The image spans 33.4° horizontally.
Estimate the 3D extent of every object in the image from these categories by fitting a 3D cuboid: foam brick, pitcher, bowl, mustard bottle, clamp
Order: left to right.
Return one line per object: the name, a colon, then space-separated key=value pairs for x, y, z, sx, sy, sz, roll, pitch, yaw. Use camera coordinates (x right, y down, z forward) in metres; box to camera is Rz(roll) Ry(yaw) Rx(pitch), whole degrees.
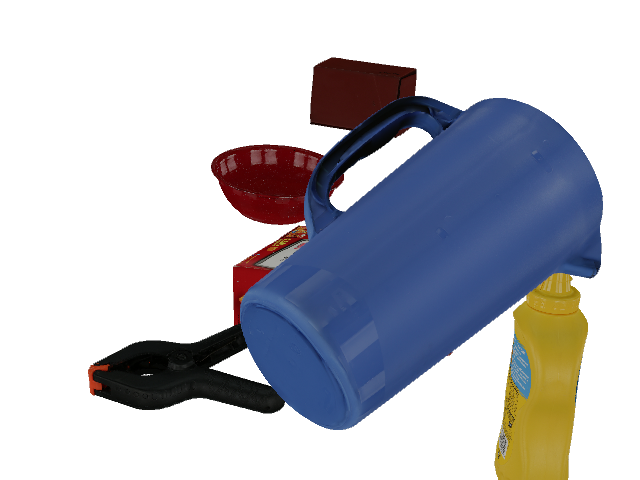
clamp: x=-0.118 y=0.111 z=0.958 sx=0.171 sy=0.039 sz=0.120 roll=3 pitch=25 yaw=-5
bowl: x=-0.054 y=-0.063 z=1.298 sx=0.162 sy=0.055 sz=0.162 roll=5 pitch=26 yaw=-3
foam brick: x=0.036 y=-0.121 z=0.898 sx=0.078 sy=0.051 sz=0.053 roll=11 pitch=21 yaw=18
pitcher: x=0.059 y=0.008 z=0.719 sx=0.242 sy=0.145 sz=0.149 roll=-36 pitch=29 yaw=-28
mustard bottle: x=0.178 y=0.109 z=0.857 sx=0.058 sy=0.192 sz=0.096 roll=3 pitch=20 yaw=2

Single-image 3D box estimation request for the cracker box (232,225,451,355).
cracker box: x=0.044 y=0.045 z=1.036 sx=0.214 sy=0.072 sz=0.164 roll=6 pitch=16 yaw=20
